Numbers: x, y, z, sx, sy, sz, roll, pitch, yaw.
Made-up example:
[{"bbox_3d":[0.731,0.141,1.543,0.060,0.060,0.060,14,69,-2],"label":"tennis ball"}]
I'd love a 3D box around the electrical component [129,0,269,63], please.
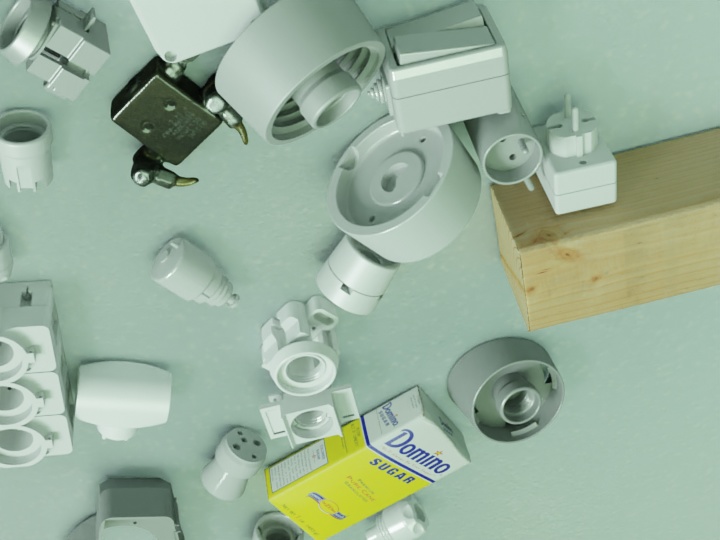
[{"bbox_3d":[-0.110,-0.194,0.665,0.078,0.057,0.113,-19,131,5],"label":"electrical component"}]

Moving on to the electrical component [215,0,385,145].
[{"bbox_3d":[-0.033,-0.127,0.699,0.108,0.060,0.108,-37,170,-8],"label":"electrical component"}]

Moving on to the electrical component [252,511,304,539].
[{"bbox_3d":[-0.083,0.277,1.081,0.055,0.055,0.047,2,126,-13],"label":"electrical component"}]

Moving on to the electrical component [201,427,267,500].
[{"bbox_3d":[-0.116,0.179,0.995,0.045,0.045,0.055,17,124,-24],"label":"electrical component"}]

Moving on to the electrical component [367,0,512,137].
[{"bbox_3d":[0.051,-0.140,0.741,0.096,0.061,0.061,-13,132,0],"label":"electrical component"}]

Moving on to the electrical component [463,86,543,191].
[{"bbox_3d":[0.109,-0.090,0.786,0.043,0.077,0.079,-27,131,12],"label":"electrical component"}]

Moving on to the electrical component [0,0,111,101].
[{"bbox_3d":[-0.199,-0.147,0.697,0.055,0.048,0.066,26,121,-38],"label":"electrical component"}]

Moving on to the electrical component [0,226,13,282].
[{"bbox_3d":[-0.278,-0.020,0.798,0.035,0.035,0.061,-2,129,-10],"label":"electrical component"}]

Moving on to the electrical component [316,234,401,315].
[{"bbox_3d":[0.000,0.000,0.858,0.055,0.055,0.047,19,120,-25],"label":"electrical component"}]

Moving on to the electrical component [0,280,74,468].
[{"bbox_3d":[-0.286,0.087,0.870,0.089,0.061,0.150,-4,131,-8],"label":"electrical component"}]

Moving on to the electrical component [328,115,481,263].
[{"bbox_3d":[0.037,-0.056,0.784,0.108,0.108,0.060,-34,134,18],"label":"electrical component"}]

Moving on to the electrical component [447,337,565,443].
[{"bbox_3d":[0.135,0.109,0.988,0.099,0.064,0.099,-7,119,-13],"label":"electrical component"}]

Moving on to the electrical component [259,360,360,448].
[{"bbox_3d":[-0.045,0.114,0.941,0.081,0.063,0.042,-13,133,1],"label":"electrical component"}]

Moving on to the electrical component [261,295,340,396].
[{"bbox_3d":[-0.049,0.068,0.904,0.058,0.057,0.078,30,119,-31],"label":"electrical component"}]

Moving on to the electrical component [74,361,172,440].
[{"bbox_3d":[-0.206,0.119,0.926,0.077,0.043,0.079,6,129,-16],"label":"electrical component"}]

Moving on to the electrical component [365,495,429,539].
[{"bbox_3d":[0.036,0.260,1.097,0.062,0.043,0.043,-31,129,17],"label":"electrical component"}]

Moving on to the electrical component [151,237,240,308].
[{"bbox_3d":[-0.127,0.006,0.846,0.040,0.040,0.078,-39,127,21],"label":"electrical component"}]

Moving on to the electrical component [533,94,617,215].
[{"bbox_3d":[0.158,-0.094,0.800,0.047,0.065,0.076,-12,131,-1],"label":"electrical component"}]

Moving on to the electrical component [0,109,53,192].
[{"bbox_3d":[-0.234,-0.082,0.750,0.040,0.040,0.046,-2,136,-10],"label":"electrical component"}]
